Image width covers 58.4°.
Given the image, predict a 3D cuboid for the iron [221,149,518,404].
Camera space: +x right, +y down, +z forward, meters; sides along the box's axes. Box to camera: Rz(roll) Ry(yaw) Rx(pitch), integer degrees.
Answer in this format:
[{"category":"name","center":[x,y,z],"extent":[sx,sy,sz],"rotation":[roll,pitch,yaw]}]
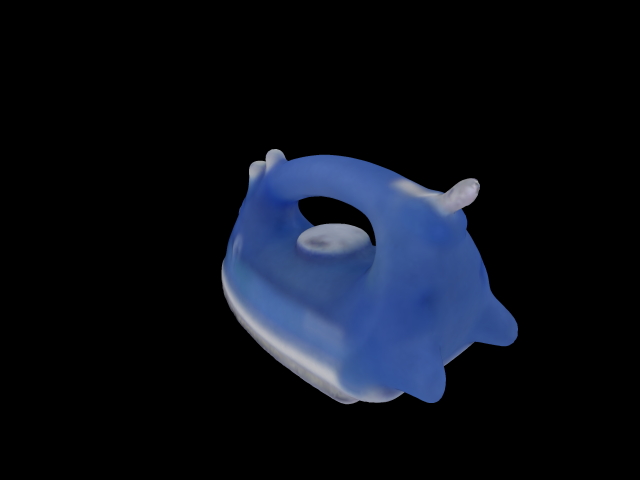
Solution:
[{"category":"iron","center":[0.004,0.001,0.400],"extent":[0.119,0.141,0.257],"rotation":[-21,31,-40]}]
